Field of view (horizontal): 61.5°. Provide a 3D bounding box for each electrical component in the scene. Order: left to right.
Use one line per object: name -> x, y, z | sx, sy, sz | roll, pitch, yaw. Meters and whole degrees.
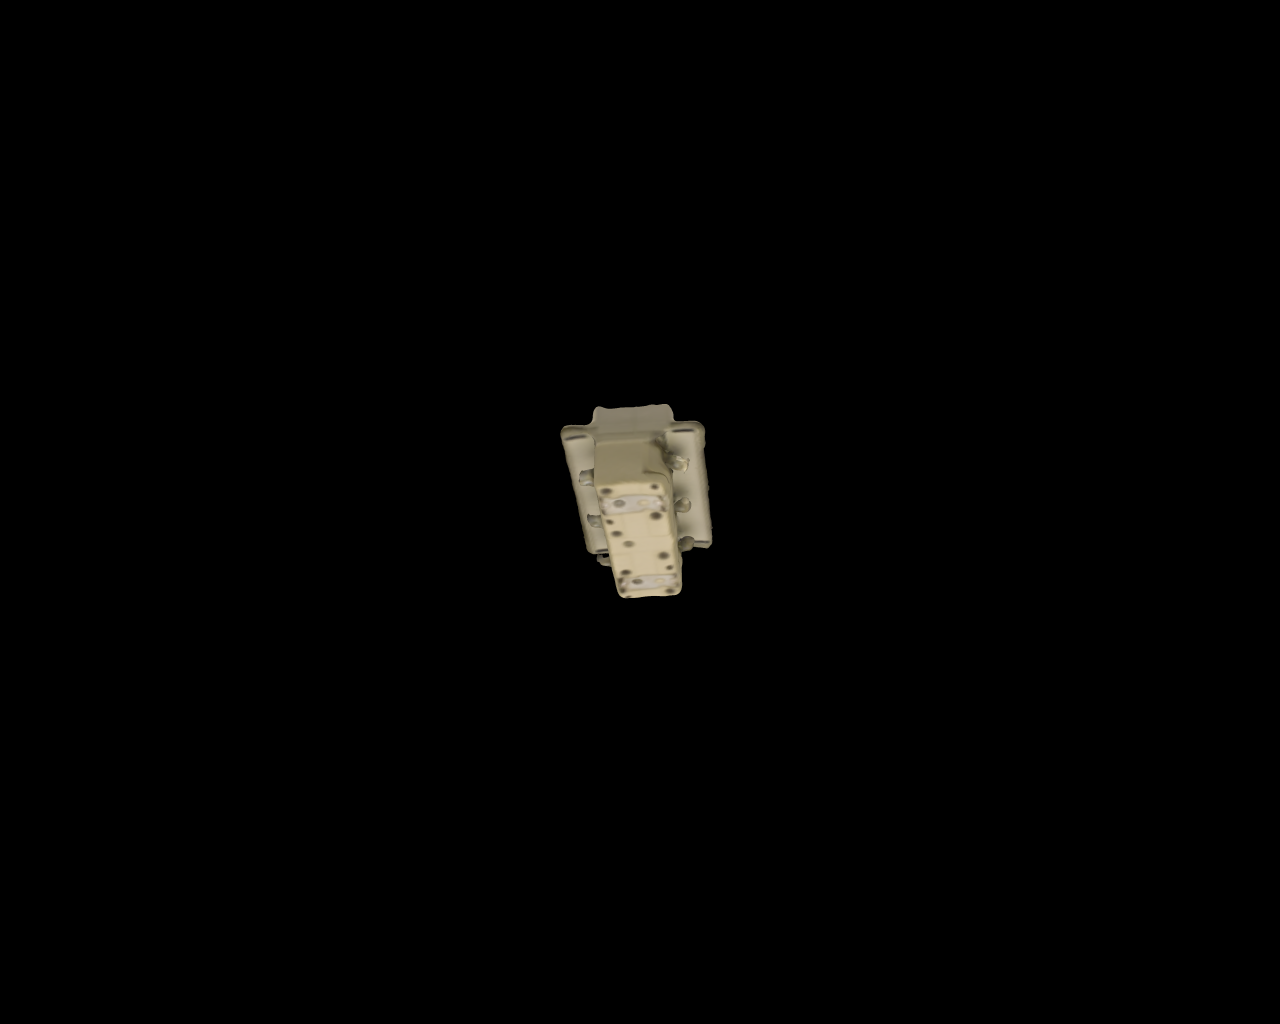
electrical component -> 0.001, -0.003, 0.650 | 0.079, 0.063, 0.121 | -3, -37, 4
